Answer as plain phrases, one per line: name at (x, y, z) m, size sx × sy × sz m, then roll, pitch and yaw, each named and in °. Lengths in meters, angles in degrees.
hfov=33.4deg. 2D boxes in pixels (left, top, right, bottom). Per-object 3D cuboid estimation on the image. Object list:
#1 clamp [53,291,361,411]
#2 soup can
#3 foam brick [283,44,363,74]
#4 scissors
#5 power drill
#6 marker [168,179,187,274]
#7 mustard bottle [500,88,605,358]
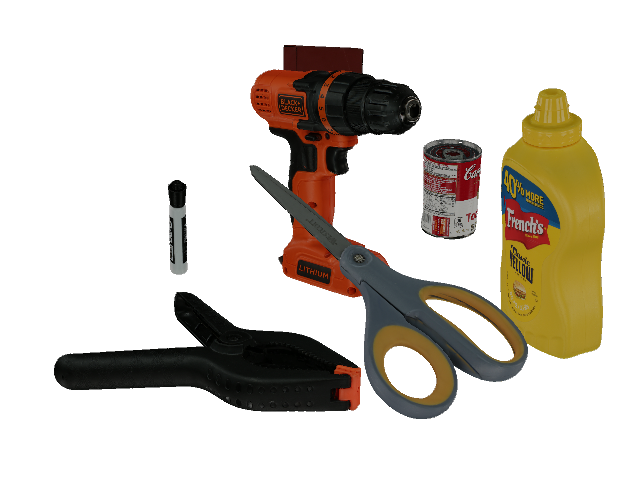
clamp at (-0.065, 0.083, 0.787) m, size 0.210 × 0.036 × 0.164 m, roll 7°, pitch 20°, yaw 18°
soup can at (0.153, -0.060, 1.260) m, size 0.068 × 0.102 × 0.068 m, roll 0°, pitch 26°, yaw 0°
foam brick at (0.002, -0.186, 1.164) m, size 0.078 × 0.051 × 0.053 m, roll 0°, pitch 11°, yaw -16°
scissors at (0.017, 0.029, 0.591) m, size 0.202 × 0.016 × 0.096 m, roll 29°, pitch 52°, yaw 18°
power drill at (0.018, -0.051, 0.902) m, size 0.057 × 0.188 × 0.185 m, roll -17°, pitch 22°, yaw -37°
marker at (-0.150, -0.014, 1.122) m, size 0.020 × 0.121 × 0.020 m, roll 3°, pitch 41°, yaw -3°
mustard bottle at (0.167, -0.017, 0.772) m, size 0.058 × 0.192 × 0.096 m, roll -13°, pitch 28°, yaw -15°
